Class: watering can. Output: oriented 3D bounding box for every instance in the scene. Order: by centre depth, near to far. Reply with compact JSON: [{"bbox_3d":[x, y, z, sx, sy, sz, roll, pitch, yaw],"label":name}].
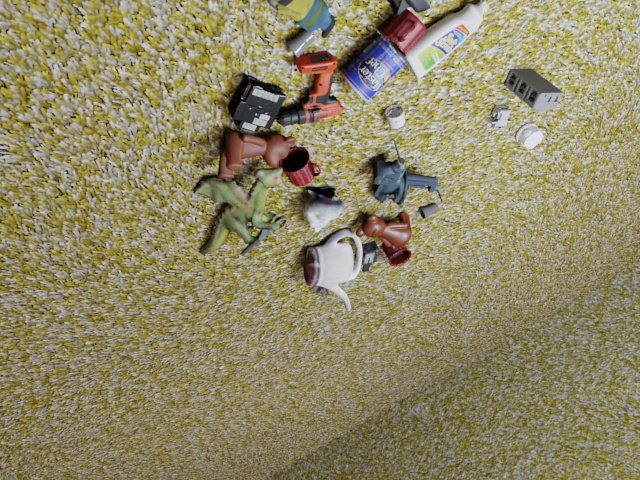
[{"bbox_3d":[0.046,0.123,1.856,0.225,0.105,0.341,-6,116,-23],"label":"watering can"}]

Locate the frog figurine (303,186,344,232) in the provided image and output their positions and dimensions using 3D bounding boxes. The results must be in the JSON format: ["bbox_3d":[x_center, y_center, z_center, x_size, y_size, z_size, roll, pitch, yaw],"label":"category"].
[{"bbox_3d":[0.005,-0.082,1.634,0.138,0.124,0.156,-17,131,-41],"label":"frog figurine"}]

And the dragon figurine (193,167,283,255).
[{"bbox_3d":[-0.264,-0.095,1.504,0.407,0.125,0.239,-24,123,21],"label":"dragon figurine"}]
